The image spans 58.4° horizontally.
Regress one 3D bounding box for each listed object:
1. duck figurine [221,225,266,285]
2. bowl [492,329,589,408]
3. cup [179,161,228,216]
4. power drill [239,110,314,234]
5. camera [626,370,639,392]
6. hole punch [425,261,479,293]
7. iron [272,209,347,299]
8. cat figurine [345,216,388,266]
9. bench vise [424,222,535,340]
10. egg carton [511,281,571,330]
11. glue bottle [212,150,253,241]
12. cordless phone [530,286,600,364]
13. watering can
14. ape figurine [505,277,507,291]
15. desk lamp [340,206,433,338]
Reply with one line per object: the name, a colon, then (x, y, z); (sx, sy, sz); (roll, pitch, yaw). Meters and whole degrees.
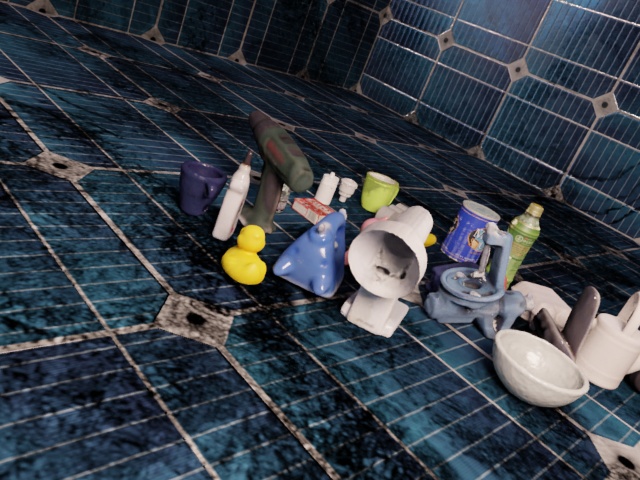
duck figurine: (-0.120, 0.019, 0.975); (0.078, 0.086, 0.104); (12, 24, -25)
bowl: (0.358, 0.228, 0.968); (0.167, 0.075, 0.167); (20, 22, -8)
cup: (-0.230, -0.089, 1.107); (0.092, 0.095, 0.117); (8, 26, -32)
power drill: (-0.109, -0.131, 1.170); (0.076, 0.208, 0.228); (1, 30, -43)
camera: (0.654, 0.245, 1.184); (0.143, 0.101, 0.137); (24, 22, 5)
hole punch: (0.286, 0.091, 1.197); (0.101, 0.091, 0.108); (15, 23, -19)
iron: (0.010, 0.004, 1.062); (0.118, 0.141, 0.259); (25, 22, 7)
cat figurine: (0.103, 0.000, 1.196); (0.067, 0.118, 0.128); (29, 22, 15)
bench vise: (0.326, 0.073, 1.101); (0.208, 0.220, 0.121); (8, 26, -33)
egg carton: (0.496, 0.154, 1.286); (0.107, 0.069, 0.150); (15, 23, -18)
glue bottle: (-0.156, -0.087, 1.068); (0.037, 0.173, 0.078); (20, 22, -6)
cordless phone: (0.473, 0.158, 1.095); (0.094, 0.185, 0.147); (21, 22, -4)
watering can: (0.593, 0.190, 1.124); (0.173, 0.194, 0.101); (21, 22, -5)
ape figurine: (0.373, 0.111, 1.234); (0.078, 0.092, 0.076); (8, 26, -33)
desk lamp: (0.115, 0.050, 0.958); (0.117, 0.213, 0.204); (28, 22, 14)
